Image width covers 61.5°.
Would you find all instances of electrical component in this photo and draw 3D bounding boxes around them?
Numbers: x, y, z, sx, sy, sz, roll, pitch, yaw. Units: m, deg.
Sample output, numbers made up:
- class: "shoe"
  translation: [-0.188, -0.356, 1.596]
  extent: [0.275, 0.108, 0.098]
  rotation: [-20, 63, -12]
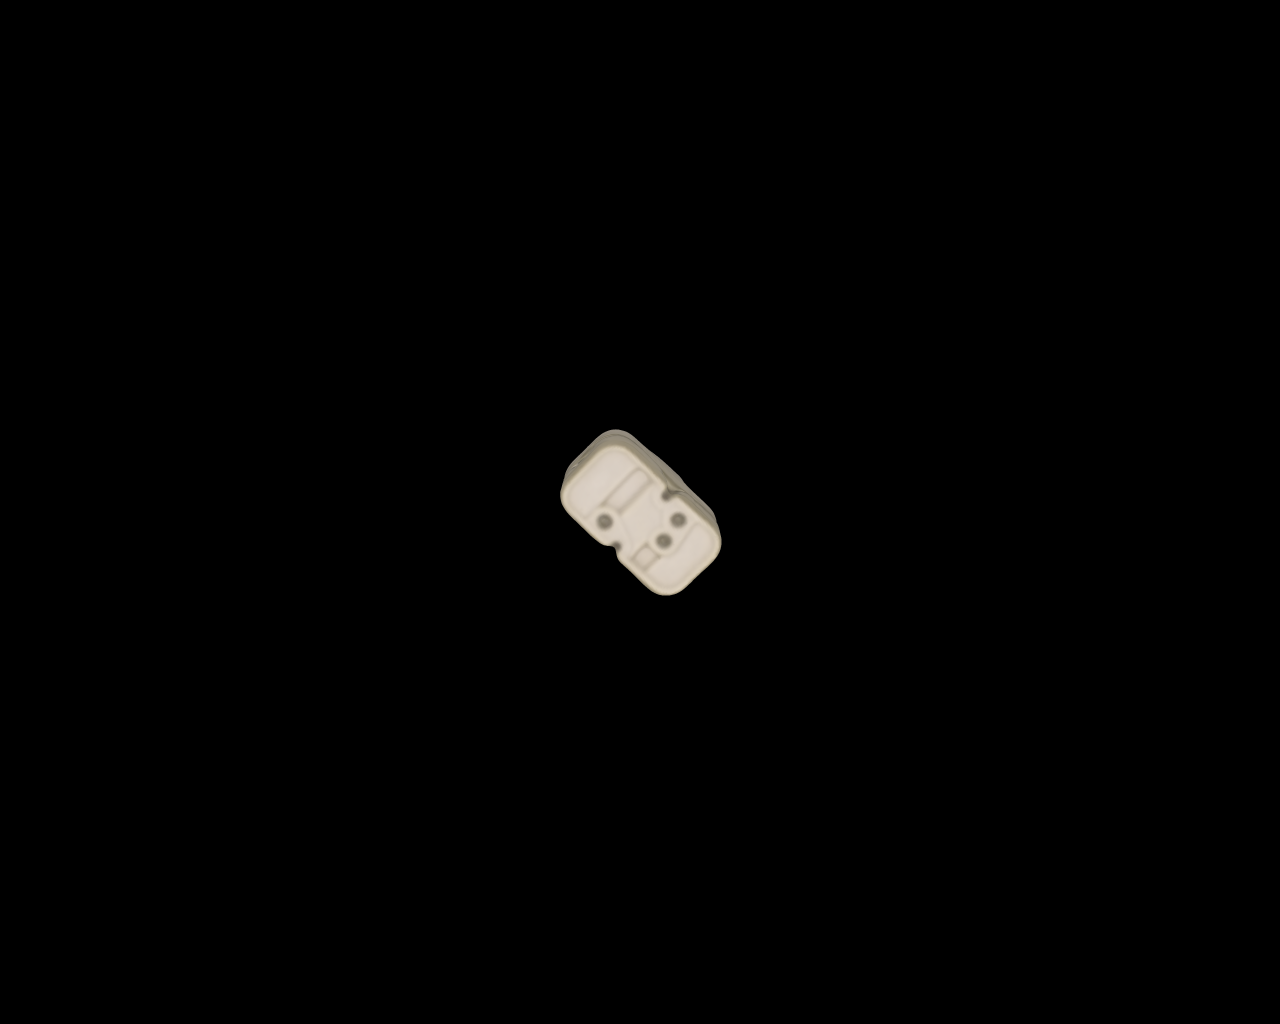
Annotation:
- class: "electrical component"
  translation: [0.001, -0.003, 0.650]
  extent: [0.095, 0.053, 0.059]
  rotation: [43, 12, -11]
